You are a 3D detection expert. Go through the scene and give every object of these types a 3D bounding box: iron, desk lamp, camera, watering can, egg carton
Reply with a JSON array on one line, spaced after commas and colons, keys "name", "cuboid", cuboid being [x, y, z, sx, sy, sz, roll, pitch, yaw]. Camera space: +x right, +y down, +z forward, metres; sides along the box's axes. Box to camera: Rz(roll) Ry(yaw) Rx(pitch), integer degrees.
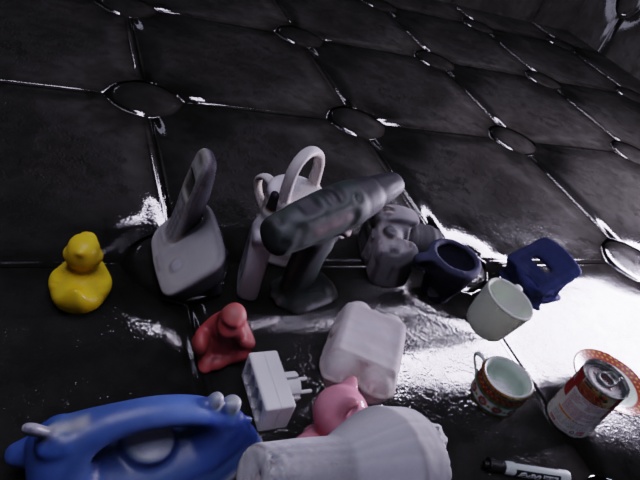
[{"name": "iron", "cuboid": [-0.161, 0.195, 0.560, 0.259, 0.141, 0.118, -5, 44, -31]}, {"name": "desk lamp", "cuboid": [-0.011, 0.243, 0.513, 0.204, 0.213, 0.117, -1, 42, -27]}, {"name": "camera", "cuboid": [0.146, 0.003, 0.982, 0.137, 0.101, 0.143, 9, 38, -15]}, {"name": "watering can", "cuboid": [-0.031, -0.056, 0.893, 0.173, 0.194, 0.101, 22, 37, 2]}, {"name": "egg carton", "cuboid": [0.060, 0.151, 0.782, 0.107, 0.069, 0.150, 22, 37, 1]}]

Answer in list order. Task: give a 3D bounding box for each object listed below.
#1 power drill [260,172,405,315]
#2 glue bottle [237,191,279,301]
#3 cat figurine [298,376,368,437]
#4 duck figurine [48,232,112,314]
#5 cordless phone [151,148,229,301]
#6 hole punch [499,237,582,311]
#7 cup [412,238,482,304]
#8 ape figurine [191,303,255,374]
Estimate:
[{"name": "power drill", "cuboid": [0.008, 0.003, 0.825, 0.230, 0.208, 0.075, -17, 51, -40]}, {"name": "glue bottle", "cuboid": [-0.083, 0.002, 0.812, 0.037, 0.173, 0.078, 12, 38, -11]}, {"name": "cat figurine", "cuboid": [0.005, 0.212, 0.639, 0.067, 0.118, 0.128, 41, 41, 25]}, {"name": "duck figurine", "cuboid": [-0.306, 0.035, 0.736, 0.078, 0.086, 0.104, 8, 39, -16]}, {"name": "cordless phone", "cuboid": [-0.171, -0.021, 0.788, 0.094, 0.185, 0.147, -2, 43, -28]}, {"name": "hole punch", "cuboid": [0.401, 0.059, 1.045, 0.101, 0.091, 0.108, -7, 45, -33]}, {"name": "cup", "cuboid": [0.194, 0.058, 0.941, 0.118, 0.095, 0.091, 3, 40, -22]}, {"name": "ape figurine", "cuboid": [-0.117, 0.116, 0.721, 0.078, 0.092, 0.076, 18, 37, -4]}]
